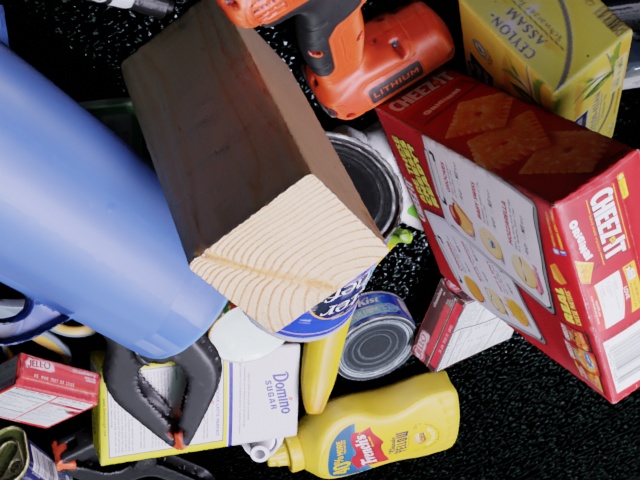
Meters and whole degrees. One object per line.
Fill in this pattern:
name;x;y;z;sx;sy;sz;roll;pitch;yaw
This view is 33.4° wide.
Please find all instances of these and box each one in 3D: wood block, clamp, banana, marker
wood block;-0.048;-0.055;0.676;0.090;0.206;0.090;-36;135;11
clamp;-0.159;0.199;0.981;0.171;0.039;0.120;-5;124;-19
banana;0.019;0.055;0.902;0.037;0.069;0.198;14;119;-18
marker;-0.148;-0.161;0.669;0.120;0.020;0.020;9;126;-31
clamp;-0.140;0.075;0.833;0.164;0.036;0.210;-3;118;-1

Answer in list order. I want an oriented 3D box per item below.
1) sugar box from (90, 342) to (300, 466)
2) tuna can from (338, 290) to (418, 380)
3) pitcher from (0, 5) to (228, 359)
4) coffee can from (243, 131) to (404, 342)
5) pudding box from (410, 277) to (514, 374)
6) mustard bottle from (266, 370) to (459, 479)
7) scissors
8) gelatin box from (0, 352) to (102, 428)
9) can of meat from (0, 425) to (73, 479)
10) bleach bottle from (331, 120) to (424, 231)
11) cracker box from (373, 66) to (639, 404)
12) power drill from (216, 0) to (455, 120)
sugar box;-0.107;0.133;0.924;0.176;0.048;0.093;-5;110;-23
tuna can;0.046;0.088;0.973;0.086;0.034;0.086;-12;134;-13
pitcher;-0.174;-0.014;0.676;0.149;0.145;0.242;-38;125;23
coffee can;-0.005;0.001;0.793;0.102;0.103;0.140;-8;152;-18
pudding box;0.142;0.063;0.967;0.113;0.039;0.090;-16;139;-37
mustard bottle;0.039;0.188;1.046;0.191;0.058;0.096;-12;135;-13
scissors;-0.239;0.043;0.816;0.096;0.016;0.201;-30;137;2
gelatin box;-0.231;0.122;0.861;0.073;0.030;0.089;22;146;-35
can of meat;-0.278;0.220;0.936;0.102;0.057;0.084;-28;138;4
bleach bottle;0.117;-0.048;0.862;0.250;0.068;0.103;18;118;-32
cracker box;0.138;-0.013;0.722;0.072;0.214;0.164;-32;123;-11
power drill;0.035;-0.164;0.680;0.184;0.057;0.187;-29;155;4
